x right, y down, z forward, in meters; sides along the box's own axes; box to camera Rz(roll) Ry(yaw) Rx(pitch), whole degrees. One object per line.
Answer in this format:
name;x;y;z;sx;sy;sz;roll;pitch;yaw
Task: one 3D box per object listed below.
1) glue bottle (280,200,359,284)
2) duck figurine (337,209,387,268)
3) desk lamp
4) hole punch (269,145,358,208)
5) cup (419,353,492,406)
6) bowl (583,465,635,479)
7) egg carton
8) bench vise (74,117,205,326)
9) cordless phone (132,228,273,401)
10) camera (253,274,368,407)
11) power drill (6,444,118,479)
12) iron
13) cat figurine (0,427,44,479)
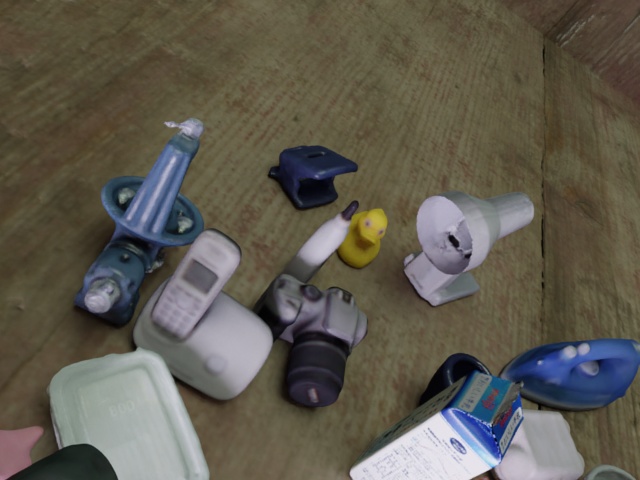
glue bottle;0.007;0.003;0.780;0.037;0.173;0.078;44;42;5
duck figurine;0.075;-0.017;0.912;0.078;0.086;0.104;30;42;-10
desk lamp;0.224;0.005;0.903;0.204;0.213;0.117;-9;60;-40
hole punch;-0.010;-0.118;0.935;0.109;0.091;0.101;-19;67;-44
cup;0.191;0.221;0.780;0.118;0.094;0.092;34;42;-6
bowl;0.402;0.405;0.785;0.168;0.074;0.167;20;45;-21
egg carton;0.301;0.296;0.812;0.151;0.069;0.107;11;49;-28
bench vise;-0.179;-0.016;0.628;0.122;0.219;0.207;15;47;-25
cordless phone;-0.109;0.080;0.621;0.148;0.184;0.094;33;42;-7
camera;-0.010;0.125;0.715;0.143;0.100;0.137;25;43;-15
power drill;-0.245;0.235;0.370;0.075;0.208;0.230;46;42;8
iron;0.426;0.200;0.932;0.259;0.141;0.118;7;51;-31
cat figurine;-0.286;0.191;0.447;0.128;0.117;0.067;-2;55;-36
